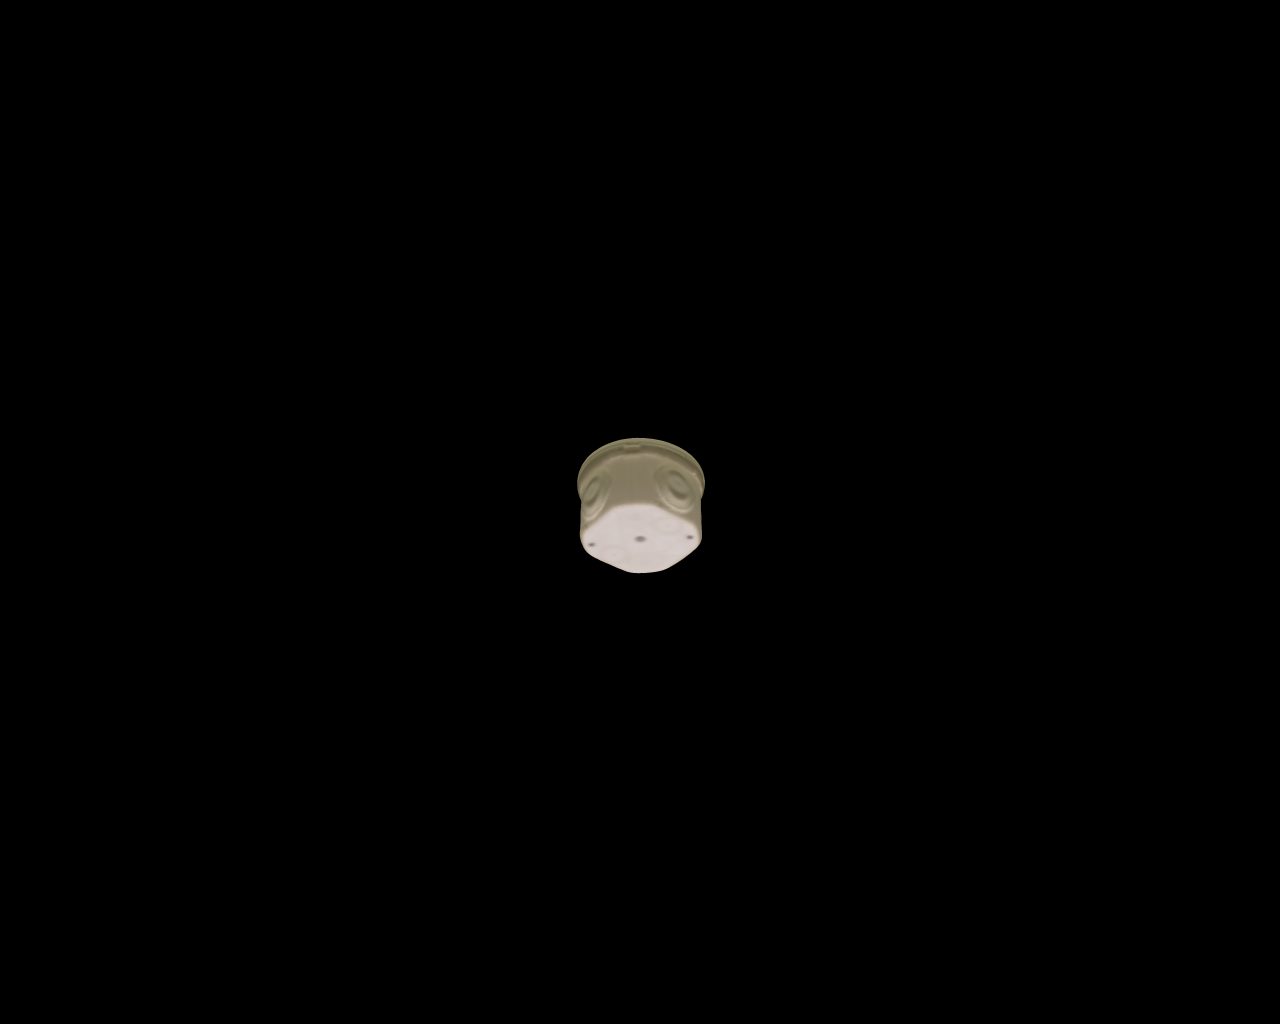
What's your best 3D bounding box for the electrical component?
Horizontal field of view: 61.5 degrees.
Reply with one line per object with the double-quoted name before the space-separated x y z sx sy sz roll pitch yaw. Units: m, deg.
"electrical component" 0.001 -0.003 0.650 0.080 0.051 0.080 0 -38 0
